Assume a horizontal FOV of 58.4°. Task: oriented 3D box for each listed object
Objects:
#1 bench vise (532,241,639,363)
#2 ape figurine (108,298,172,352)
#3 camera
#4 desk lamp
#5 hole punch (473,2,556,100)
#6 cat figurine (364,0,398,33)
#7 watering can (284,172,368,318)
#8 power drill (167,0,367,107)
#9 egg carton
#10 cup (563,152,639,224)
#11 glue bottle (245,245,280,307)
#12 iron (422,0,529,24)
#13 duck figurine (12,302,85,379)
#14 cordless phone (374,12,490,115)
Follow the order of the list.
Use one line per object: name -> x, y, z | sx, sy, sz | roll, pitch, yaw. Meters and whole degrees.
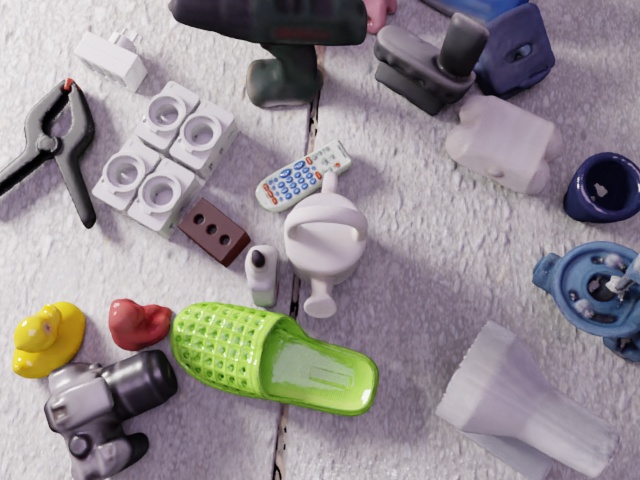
bench vise -> 0.379, 0.067, 0.674 | 0.207, 0.220, 0.121 | 20, 78, 3
ape figurine -> -0.232, 0.101, 0.712 | 0.078, 0.092, 0.076 | 43, 80, 7
camera -> -0.242, 0.200, 0.687 | 0.137, 0.101, 0.143 | -23, 80, -6
desk lamp -> 0.223, 0.190, 0.646 | 0.203, 0.213, 0.118 | 33, 79, 5
hole punch -> 0.272, -0.262, 0.806 | 0.109, 0.091, 0.101 | -29, 80, -7
cat figurine -> 0.051, -0.369, 0.808 | 0.127, 0.118, 0.067 | 27, 79, 4
watering can -> 0.009, 0.003, 0.689 | 0.101, 0.194, 0.173 | -17, 79, -5
power drill -> -0.058, -0.250, 0.733 | 0.229, 0.208, 0.075 | -5, 78, -3
egg carton -> 0.252, -0.130, 0.789 | 0.150, 0.069, 0.107 | 25, 78, 4
cup -> 0.380, -0.059, 0.764 | 0.117, 0.095, 0.092 | 4, 78, -1
glue bottle -> -0.070, 0.036, 0.690 | 0.037, 0.173, 0.078 | -1, 78, -1
iron -> 0.203, -0.408, 0.809 | 0.258, 0.141, 0.119 | 22, 78, 3
duck figurine -> -0.347, 0.122, 0.707 | 0.077, 0.086, 0.105 | 32, 79, 5
cordless phone -> 0.147, -0.259, 0.753 | 0.147, 0.185, 0.094 | 30, 79, 5
